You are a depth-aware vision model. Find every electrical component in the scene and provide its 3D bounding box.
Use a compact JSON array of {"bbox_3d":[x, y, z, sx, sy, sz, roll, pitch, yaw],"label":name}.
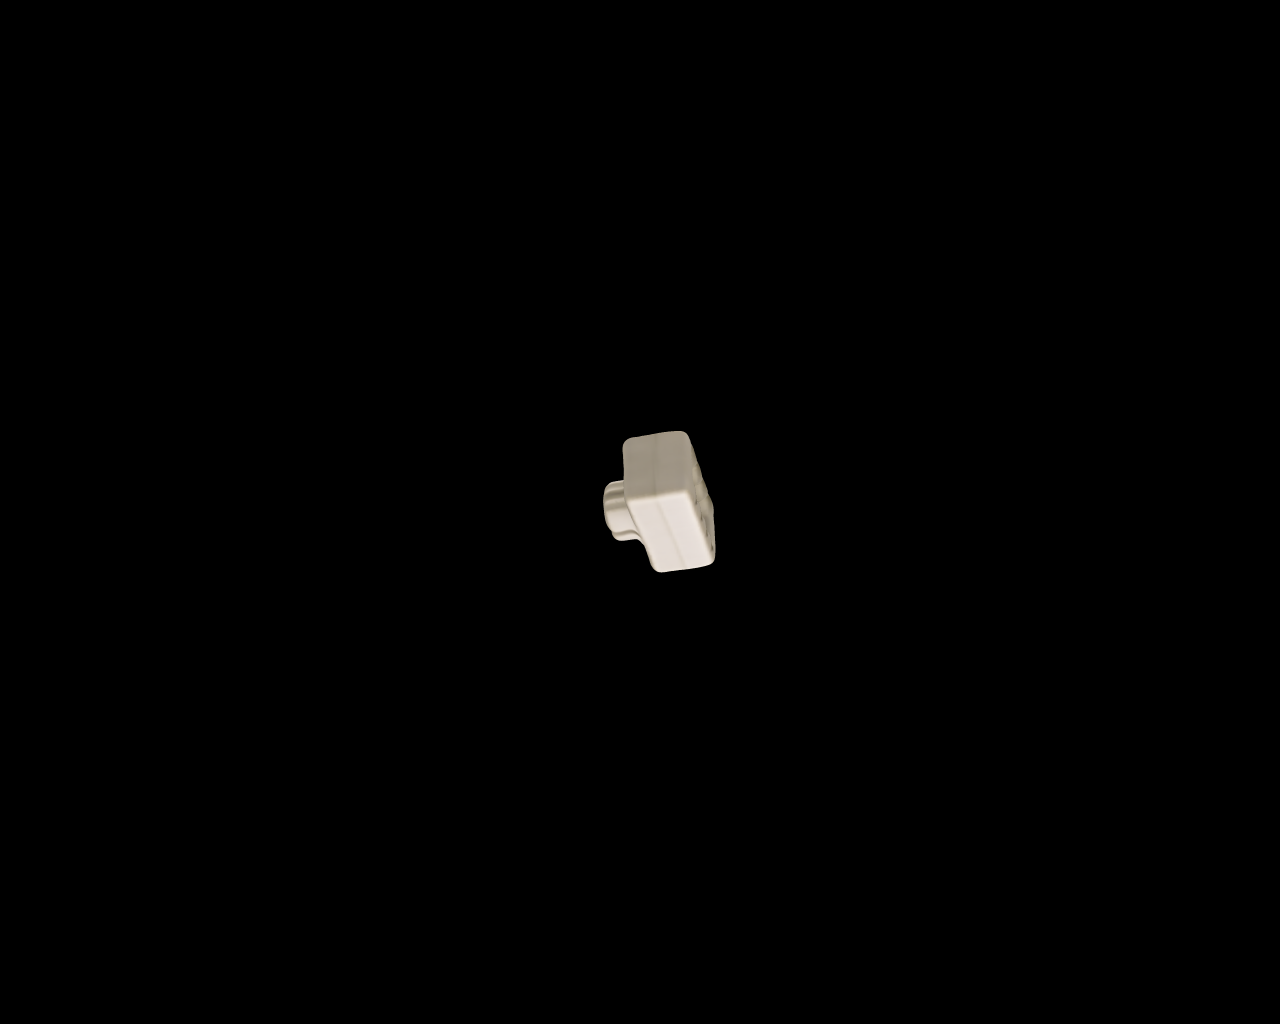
[{"bbox_3d":[0.001,-0.003,0.650,0.076,0.047,0.083,-8,-35,11],"label":"electrical component"}]
